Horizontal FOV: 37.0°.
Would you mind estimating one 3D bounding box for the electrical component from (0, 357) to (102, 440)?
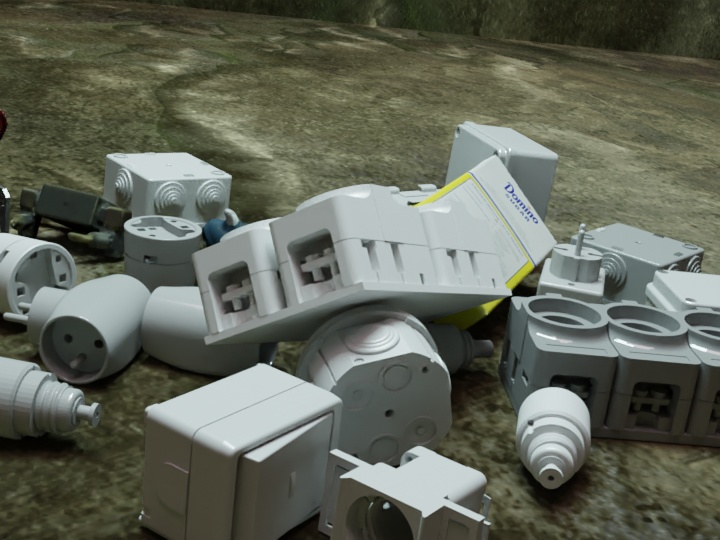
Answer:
[{"bbox_3d":[-0.173,0.068,0.555,0.078,0.040,0.040,10,19,7],"label":"electrical component"}]

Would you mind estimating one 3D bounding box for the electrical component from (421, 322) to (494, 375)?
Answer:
[{"bbox_3d":[0.058,0.051,0.699,0.061,0.035,0.035,1,19,-25],"label":"electrical component"}]

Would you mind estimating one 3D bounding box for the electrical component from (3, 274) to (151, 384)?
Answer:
[{"bbox_3d":[-0.176,0.032,0.656,0.079,0.043,0.077,10,19,7],"label":"electrical component"}]

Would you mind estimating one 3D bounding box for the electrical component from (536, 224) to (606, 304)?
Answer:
[{"bbox_3d":[0.161,0.004,0.809,0.047,0.076,0.065,11,19,11],"label":"electrical component"}]

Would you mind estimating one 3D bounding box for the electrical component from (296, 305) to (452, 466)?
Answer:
[{"bbox_3d":[0.009,0.064,0.575,0.080,0.080,0.051,1,24,-17],"label":"electrical component"}]

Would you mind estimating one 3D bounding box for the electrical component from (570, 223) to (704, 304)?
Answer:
[{"bbox_3d":[0.227,-0.001,0.894,0.100,0.048,0.100,22,23,36],"label":"electrical component"}]

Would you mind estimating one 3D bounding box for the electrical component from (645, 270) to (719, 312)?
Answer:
[{"bbox_3d":[0.265,0.042,0.767,0.113,0.057,0.078,5,19,-5],"label":"electrical component"}]

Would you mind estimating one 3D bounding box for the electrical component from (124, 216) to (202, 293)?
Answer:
[{"bbox_3d":[-0.144,-0.009,0.780,0.055,0.047,0.055,7,19,-2],"label":"electrical component"}]

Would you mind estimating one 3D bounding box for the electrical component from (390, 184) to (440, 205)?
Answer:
[{"bbox_3d":[0.032,-0.033,0.891,0.121,0.063,0.079,-7,23,-35],"label":"electrical component"}]

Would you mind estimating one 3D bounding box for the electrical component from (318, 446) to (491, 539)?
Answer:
[{"bbox_3d":[0.024,0.113,0.495,0.081,0.042,0.064,20,19,31],"label":"electrical component"}]

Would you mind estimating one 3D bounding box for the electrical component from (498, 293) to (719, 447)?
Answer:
[{"bbox_3d":[0.172,0.059,0.675,0.150,0.061,0.089,5,19,-5],"label":"electrical component"}]

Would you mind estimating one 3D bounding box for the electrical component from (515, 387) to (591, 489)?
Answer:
[{"bbox_3d":[0.104,0.094,0.581,0.040,0.040,0.078,10,19,8],"label":"electrical component"}]

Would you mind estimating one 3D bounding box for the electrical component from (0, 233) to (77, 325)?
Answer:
[{"bbox_3d":[-0.223,0.005,0.704,0.047,0.055,0.055,15,20,33],"label":"electrical component"}]

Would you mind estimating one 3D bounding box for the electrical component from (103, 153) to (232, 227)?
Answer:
[{"bbox_3d":[-0.172,-0.071,0.954,0.100,0.048,0.100,-6,24,-39],"label":"electrical component"}]

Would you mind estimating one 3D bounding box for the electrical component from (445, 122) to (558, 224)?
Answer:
[{"bbox_3d":[0.120,-0.066,0.952,0.056,0.108,0.108,4,19,-18],"label":"electrical component"}]

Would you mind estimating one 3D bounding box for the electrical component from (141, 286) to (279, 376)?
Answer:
[{"bbox_3d":[-0.088,0.033,0.686,0.077,0.043,0.079,10,19,11],"label":"electrical component"}]

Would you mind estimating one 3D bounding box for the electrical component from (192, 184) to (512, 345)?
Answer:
[{"bbox_3d":[0.000,0.000,0.647,0.105,0.060,0.186,-20,-12,29],"label":"electrical component"}]

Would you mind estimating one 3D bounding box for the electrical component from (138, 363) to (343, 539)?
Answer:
[{"bbox_3d":[-0.048,0.089,0.507,0.061,0.061,0.096,19,22,32],"label":"electrical component"}]
